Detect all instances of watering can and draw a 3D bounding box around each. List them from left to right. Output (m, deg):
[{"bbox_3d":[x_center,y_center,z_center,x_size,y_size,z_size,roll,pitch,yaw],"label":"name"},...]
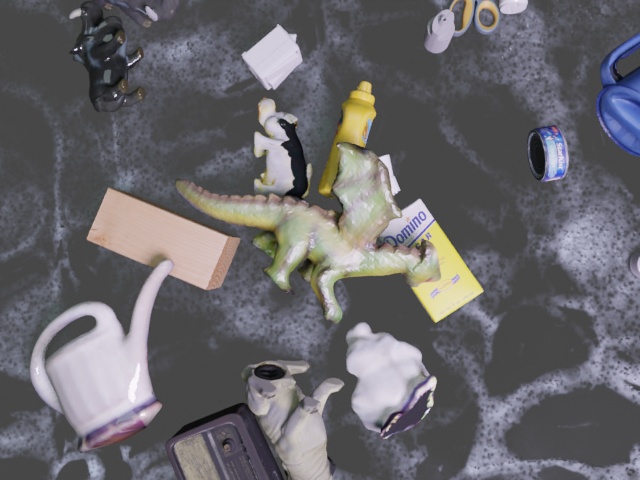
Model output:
[{"bbox_3d":[-0.318,0.189,0.797,0.344,0.104,0.225,-31,84,20],"label":"watering can"}]

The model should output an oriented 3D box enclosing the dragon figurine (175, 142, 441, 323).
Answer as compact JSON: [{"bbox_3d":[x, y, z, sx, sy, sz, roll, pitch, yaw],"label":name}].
[{"bbox_3d":[0.002,-0.038,0.758,0.409,0.124,0.240,37,109,-6],"label":"dragon figurine"}]

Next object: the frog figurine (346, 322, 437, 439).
[{"bbox_3d":[0.095,0.212,0.803,0.137,0.121,0.162,-55,49,8],"label":"frog figurine"}]
